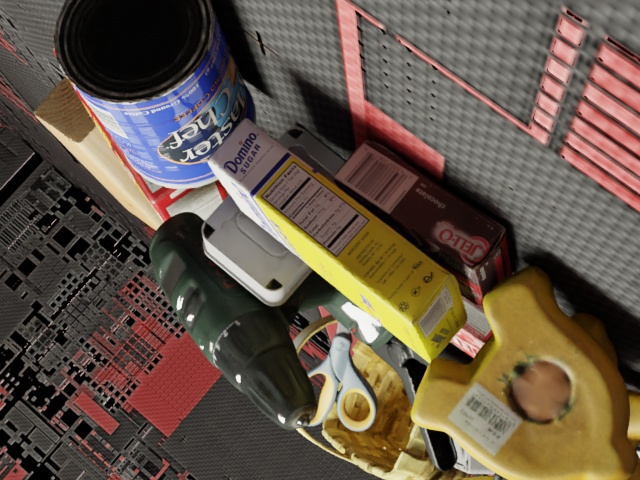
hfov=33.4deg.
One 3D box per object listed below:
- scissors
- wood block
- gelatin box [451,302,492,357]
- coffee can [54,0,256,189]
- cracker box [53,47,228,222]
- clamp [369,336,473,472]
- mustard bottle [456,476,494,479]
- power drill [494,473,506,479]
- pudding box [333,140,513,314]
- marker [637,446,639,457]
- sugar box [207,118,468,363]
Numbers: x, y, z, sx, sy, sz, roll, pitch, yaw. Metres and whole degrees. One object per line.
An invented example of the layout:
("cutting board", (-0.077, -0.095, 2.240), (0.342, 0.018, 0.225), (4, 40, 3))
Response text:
("scissors", (0.037, 0.115, 1.059), (0.096, 0.202, 0.016), (27, -153, -1))
("wood block", (-0.215, -0.101, 1.206), (0.091, 0.090, 0.206), (33, 167, 34))
("gelatin box", (0.113, 0.065, 0.865), (0.089, 0.030, 0.073), (35, 169, 30))
("coffee can", (-0.105, -0.107, 0.719), (0.103, 0.102, 0.140), (37, 170, 18))
("cracker box", (-0.151, -0.090, 0.976), (0.164, 0.072, 0.214), (56, 174, 10))
("clamp", (0.088, 0.095, 0.957), (0.210, 0.036, 0.165), (57, 150, 15))
("mustard bottle", (0.157, 0.262, 1.038), (0.096, 0.058, 0.192), (19, 162, -3))
("power drill", (0.213, 0.189, 0.777), (0.188, 0.184, 0.057), (12, -169, 44))
("pudding box", (0.069, -0.007, 0.687), (0.114, 0.039, 0.090), (37, 171, 24))
("marker", (0.219, 0.142, 0.721), (0.121, 0.020, 0.020), (2, 145, 43))
("sugar box", (0.011, 0.001, 0.686), (0.176, 0.048, 0.093), (36, 170, 24))
